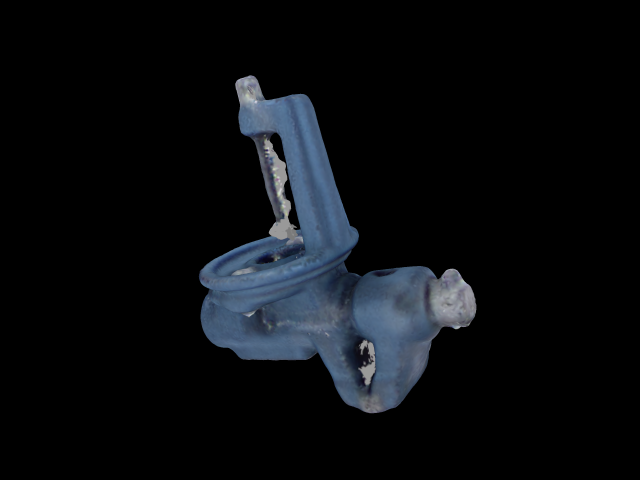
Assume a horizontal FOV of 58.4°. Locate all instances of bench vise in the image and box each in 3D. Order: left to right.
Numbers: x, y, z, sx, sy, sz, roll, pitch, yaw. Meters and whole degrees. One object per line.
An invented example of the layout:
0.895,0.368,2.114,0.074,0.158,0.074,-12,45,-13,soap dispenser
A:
0.006,-0.003,0.411,0.207,0.220,0.121,4,21,10,bench vise
